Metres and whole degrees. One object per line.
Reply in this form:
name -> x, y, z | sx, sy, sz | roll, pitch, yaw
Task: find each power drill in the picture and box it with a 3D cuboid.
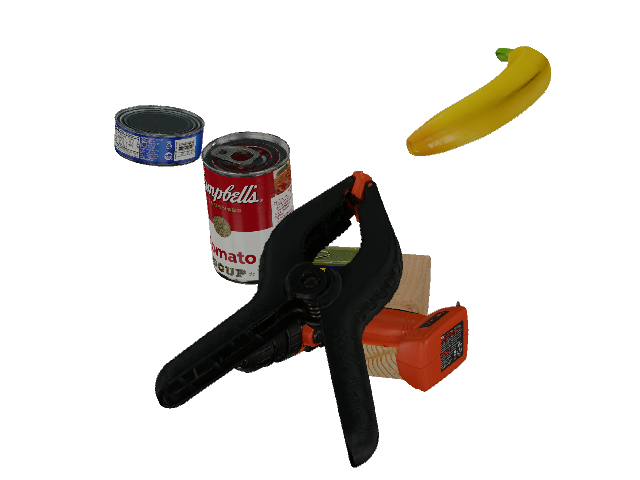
power drill -> 0.029, 0.089, 0.990 | 0.188, 0.057, 0.184 | 9, 21, 31

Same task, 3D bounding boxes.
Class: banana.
banana -> 0.141, -0.116, 0.866 | 0.070, 0.037, 0.197 | -13, 20, 40

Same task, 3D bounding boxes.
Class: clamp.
clamp -> 0.004, 0.039, 0.568 | 0.120, 0.171, 0.039 | 25, -26, 18

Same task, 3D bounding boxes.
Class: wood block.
wood block -> 0.088, 0.092, 1.383 | 0.091, 0.090, 0.206 | 5, 20, 9

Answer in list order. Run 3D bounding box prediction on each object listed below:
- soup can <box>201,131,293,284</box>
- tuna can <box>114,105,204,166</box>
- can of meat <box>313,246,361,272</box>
soup can -> -0.056, -0.025, 0.839 | 0.068, 0.102, 0.068 | -1, 33, 1
tuna can -> -0.156, -0.101, 1.031 | 0.086, 0.034, 0.086 | 6, 24, -3
can of meat -> 0.016, 0.054, 1.219 | 0.102, 0.084, 0.057 | 3, 16, -3
